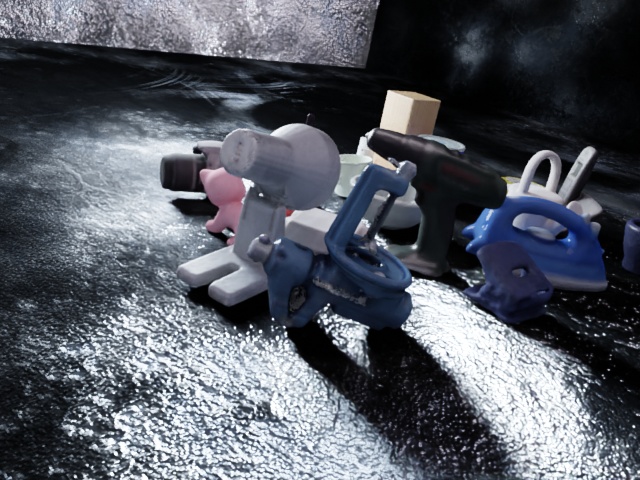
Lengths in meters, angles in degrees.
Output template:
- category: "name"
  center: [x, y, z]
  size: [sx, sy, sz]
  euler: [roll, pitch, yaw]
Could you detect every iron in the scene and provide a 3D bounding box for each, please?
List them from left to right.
- category: "iron"
  center: [0.381, -0.005, 0.973]
  size: [0.258, 0.141, 0.118]
  euler: [12, 23, 2]

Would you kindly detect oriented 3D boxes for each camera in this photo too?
- category: "camera"
  center: [-0.220, -0.136, 1.044]
  size: [0.137, 0.101, 0.142]
  euler: [0, 25, -24]

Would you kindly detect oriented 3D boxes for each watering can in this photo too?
- category: "watering can"
  center: [0.403, -0.068, 1.062]
  size: [0.172, 0.194, 0.101]
  euler: [26, 27, 31]

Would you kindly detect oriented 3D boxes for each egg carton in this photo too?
- category: "egg carton"
  center: [0.008, 0.003, 0.869]
  size: [0.150, 0.069, 0.107]
  euler: [18, 24, 14]

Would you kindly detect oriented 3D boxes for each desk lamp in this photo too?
- category: "desk lamp"
  center: [-0.074, -0.048, 0.763]
  size: [0.117, 0.213, 0.204]
  euler: [23, 25, 26]

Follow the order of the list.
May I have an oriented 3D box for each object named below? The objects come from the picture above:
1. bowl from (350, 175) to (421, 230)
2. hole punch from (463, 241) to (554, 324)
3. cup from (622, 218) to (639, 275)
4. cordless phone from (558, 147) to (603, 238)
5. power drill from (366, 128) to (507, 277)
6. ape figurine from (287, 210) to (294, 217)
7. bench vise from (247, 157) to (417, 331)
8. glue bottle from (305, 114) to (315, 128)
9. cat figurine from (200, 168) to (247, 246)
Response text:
- category: "bowl"
  center: [0.132, -0.064, 1.078]
  size: [0.167, 0.075, 0.167]
  euler: [10, 23, -4]
- category: "hole punch"
  center: [0.285, 0.059, 0.842]
  size: [0.109, 0.091, 0.100]
  euler: [-7, 29, -37]
- category: "cup"
  center: [0.617, 0.013, 1.101]
  size: [0.091, 0.095, 0.118]
  euler: [12, 23, 2]
- category: "cordless phone"
  center: [0.551, -0.099, 1.215]
  size: [0.094, 0.185, 0.147]
  euler: [9, 23, -5]
- category: "power drill"
  center: [0.165, -0.055, 0.901]
  size: [0.229, 0.208, 0.075]
  euler: [11, 23, -2]
- category: "ape figurine"
  center: [-0.021, -0.059, 0.970]
  size: [0.076, 0.092, 0.078]
  euler: [14, 23, 7]
- category: "bench vise"
  center: [0.029, 0.007, 0.676]
  size: [0.208, 0.220, 0.121]
  euler: [0, 25, -25]
- category: "glue bottle"
  center: [-0.032, -0.153, 1.079]
  size: [0.078, 0.173, 0.037]
  euler: [5, 24, -14]
- category: "cat figurine"
  center: [-0.135, -0.064, 0.894]
  size: [0.067, 0.118, 0.127]
  euler: [-13, 33, -44]
